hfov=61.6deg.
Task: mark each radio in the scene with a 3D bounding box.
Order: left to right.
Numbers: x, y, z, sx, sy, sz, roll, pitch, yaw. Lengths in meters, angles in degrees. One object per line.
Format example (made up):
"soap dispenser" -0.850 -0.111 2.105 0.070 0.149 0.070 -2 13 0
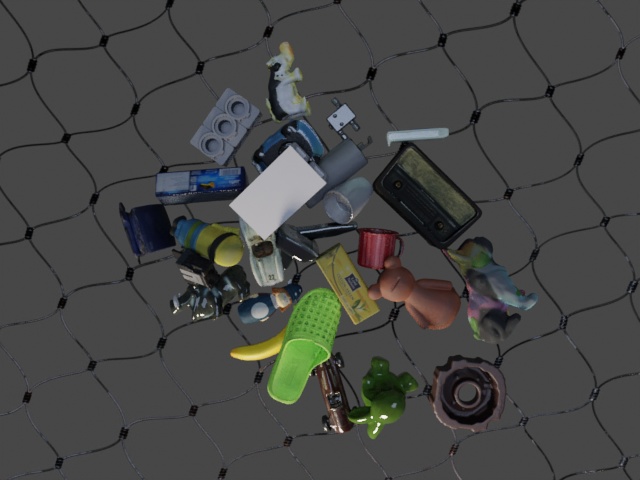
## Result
"radio" 0.234 -0.094 1.207 0.229 0.073 0.131 44 93 -1

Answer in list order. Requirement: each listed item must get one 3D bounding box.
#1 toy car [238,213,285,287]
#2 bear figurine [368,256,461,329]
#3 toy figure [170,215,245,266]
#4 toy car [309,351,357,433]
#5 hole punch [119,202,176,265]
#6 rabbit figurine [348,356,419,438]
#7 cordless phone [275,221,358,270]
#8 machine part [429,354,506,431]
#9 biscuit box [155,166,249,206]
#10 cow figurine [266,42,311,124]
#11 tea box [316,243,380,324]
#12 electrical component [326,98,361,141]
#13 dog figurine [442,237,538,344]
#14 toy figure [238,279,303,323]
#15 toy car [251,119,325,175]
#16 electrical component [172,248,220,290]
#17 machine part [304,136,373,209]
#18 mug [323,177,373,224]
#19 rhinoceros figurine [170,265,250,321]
"toy car" -0.133 0.007 1.230 0.074 0.056 0.201 -14 93 2
"bear figurine" 0.206 0.119 1.191 0.196 0.132 0.120 26 90 1
"toy figure" -0.255 0.004 1.209 0.180 0.089 0.082 22 127 11
"toy car" 0.031 0.353 1.250 0.089 0.053 0.202 -15 94 5
"hole punch" -0.387 -0.022 1.209 0.092 0.116 0.142 -15 93 -6
"rabbit figurine" 0.133 0.351 1.187 0.121 0.170 0.159 41 93 -1
"cordless phone" -0.002 -0.004 1.183 0.184 0.147 0.088 -11 102 0
"machine part" 0.340 0.351 1.241 0.179 0.056 0.179 0 93 0
"biscuit box" -0.264 -0.122 1.215 0.203 0.062 0.059 -4 72 1
"cow figurine" -0.083 -0.351 1.205 0.098 0.068 0.167 -15 92 8
"tea box" 0.062 0.095 1.211 0.068 0.098 0.169 -32 94 3
"electrical component" 0.047 -0.276 1.226 0.063 0.021 0.094 -38 92 4
"dog figurine" 0.353 0.103 1.204 0.219 0.108 0.191 37 96 3
"toy figure" -0.112 0.145 1.239 0.154 0.058 0.064 -23 132 1
"toy car" -0.067 -0.196 1.192 0.162 0.103 0.109 -33 102 19
"electrical component" -0.285 0.058 1.184 0.119 0.074 0.048 19 55 17
"machine part" 0.020 -0.150 1.208 0.243 0.079 0.079 -39 92 2
"mug" 0.067 -0.087 1.202 0.081 0.109 0.107 43 53 13
"rhinoceros figurine" -0.252 0.125 1.231 0.190 0.073 0.112 -27 94 2
